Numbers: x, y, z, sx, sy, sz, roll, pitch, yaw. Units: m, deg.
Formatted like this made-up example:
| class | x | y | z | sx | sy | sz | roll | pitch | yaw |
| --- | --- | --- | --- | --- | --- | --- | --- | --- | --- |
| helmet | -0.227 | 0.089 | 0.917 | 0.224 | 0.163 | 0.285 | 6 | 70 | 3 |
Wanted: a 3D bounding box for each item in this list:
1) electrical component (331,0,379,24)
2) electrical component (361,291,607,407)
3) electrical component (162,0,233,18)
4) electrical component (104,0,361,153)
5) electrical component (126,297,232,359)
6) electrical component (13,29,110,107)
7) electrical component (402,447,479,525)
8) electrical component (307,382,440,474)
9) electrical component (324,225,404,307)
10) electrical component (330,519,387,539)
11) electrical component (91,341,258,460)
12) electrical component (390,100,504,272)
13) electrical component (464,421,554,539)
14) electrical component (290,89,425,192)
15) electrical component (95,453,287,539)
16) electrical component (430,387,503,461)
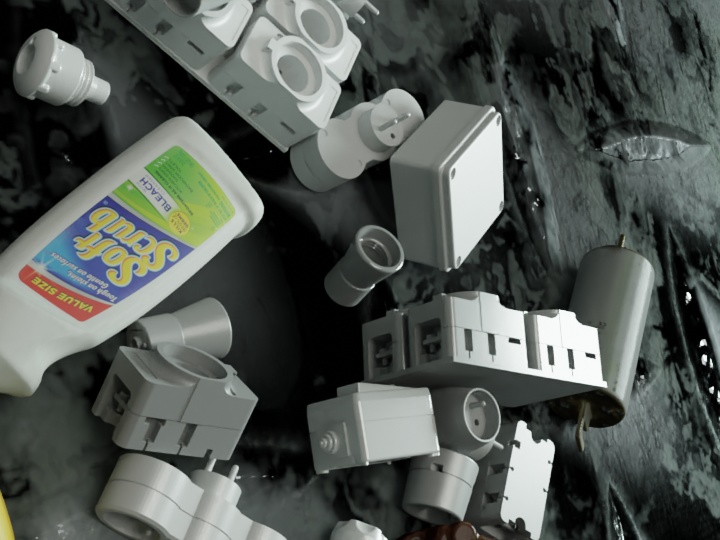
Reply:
| class | x | y | z | sx | sy | sz | roll | pitch | yaw |
| --- | --- | --- | --- | --- | --- | --- | --- | --- | --- |
| electrical component | -0.017 | -0.241 | 0.927 | 0.077 | 0.066 | 0.047 | 37 | 54 | -28 |
| electrical component | 0.104 | 0.068 | 0.902 | 0.186 | 0.105 | 0.060 | 13 | 67 | -39 |
| electrical component | -0.112 | -0.227 | 0.764 | 0.077 | 0.043 | 0.079 | -37 | 101 | -43 |
| electrical component | -0.092 | -0.197 | 0.847 | 0.186 | 0.060 | 0.105 | 39 | 53 | -26 |
| electrical component | -0.127 | 0.046 | 0.743 | 0.065 | 0.044 | 0.044 | -12 | 83 | -39 |
| electrical component | -0.202 | -0.132 | 0.736 | 0.062 | 0.048 | 0.048 | 22 | 61 | -44 |
| electrical component | 0.063 | 0.174 | 0.864 | 0.055 | 0.055 | 0.047 | 35 | 58 | -29 |
| electrical component | 0.005 | 0.119 | 0.823 | 0.096 | 0.062 | 0.061 | 2 | 74 | -42 |
| electrical component | 0.000 | 0.000 | 0.858 | 0.044 | 0.065 | 0.044 | 19 | 48 | -23 |
| electrical component | -0.007 | 0.219 | 0.791 | 0.043 | 0.043 | 0.062 | 39 | 53 | -26 |
| electrical component | -0.119 | 0.084 | 0.707 | 0.089 | 0.050 | 0.055 | 17 | 104 | -42 |
| electrical component | 0.077 | -0.074 | 0.930 | 0.108 | 0.056 | 0.108 | -49 | 143 | -41 |
| electrical component | 0.122 | 0.181 | 0.913 | 0.050 | 0.056 | 0.089 | 36 | 54 | -28 |
| electrical component | 0.011 | -0.116 | 0.903 | 0.138 | 0.074 | 0.052 | -33 | 99 | -44 |
| electrical component | -0.103 | 0.158 | 0.718 | 0.138 | 0.052 | 0.073 | 39 | 53 | -25 |
| electrical component | 0.084 | 0.132 | 0.881 | 0.079 | 0.077 | 0.043 | 34 | 55 | -30 |
